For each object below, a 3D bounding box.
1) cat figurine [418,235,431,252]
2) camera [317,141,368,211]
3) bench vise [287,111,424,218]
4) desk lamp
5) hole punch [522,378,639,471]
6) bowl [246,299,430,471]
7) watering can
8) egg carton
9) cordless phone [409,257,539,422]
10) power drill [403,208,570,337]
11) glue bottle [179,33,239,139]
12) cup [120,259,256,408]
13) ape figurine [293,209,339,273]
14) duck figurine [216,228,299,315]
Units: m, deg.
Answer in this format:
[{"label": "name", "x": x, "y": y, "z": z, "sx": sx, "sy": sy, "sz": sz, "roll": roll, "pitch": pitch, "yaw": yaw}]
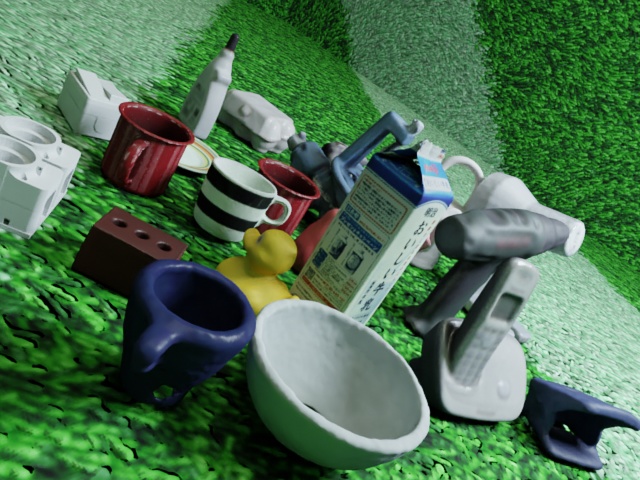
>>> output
[{"label": "cat figurine", "x": 0.126, "y": -0.010, "z": 0.881, "sx": 0.067, "sy": 0.117, "sz": 0.128, "roll": 28, "pitch": 22, "yaw": -11}, {"label": "camera", "x": 0.055, "y": -0.101, "z": 1.004, "sx": 0.137, "sy": 0.100, "sz": 0.143, "roll": 22, "pitch": 24, "yaw": -25}, {"label": "bench vise", "x": 0.040, "y": -0.111, "z": 0.844, "sx": 0.207, "sy": 0.219, "sz": 0.122, "roll": 33, "pitch": 22, "yaw": 3}, {"label": "desk lamp", "x": 0.307, "y": 0.022, "z": 0.927, "sx": 0.118, "sy": 0.213, "sz": 0.202, "roll": 10, "pitch": 31, "yaw": -44}, {"label": "hole punch", "x": 0.310, "y": 0.209, "z": 0.698, "sx": 0.109, "sy": 0.091, "sz": 0.101, "roll": 22, "pitch": 24, "yaw": -23}, {"label": "bowl", "x": 0.003, "y": 0.129, "z": 0.477, "sx": 0.168, "sy": 0.074, "sz": 0.167, "roll": 27, "pitch": 22, "yaw": -12}, {"label": "watering can", "x": 0.204, "y": -0.049, "z": 0.966, "sx": 0.101, "sy": 0.194, "sz": 0.172, "roll": 20, "pitch": 25, "yaw": -28}, {"label": "egg carton", "x": -0.121, "y": -0.224, "z": 1.073, "sx": 0.150, "sy": 0.069, "sz": 0.107, "roll": 39, "pitch": 23, "yaw": 18}, {"label": "cordless phone", "x": 0.201, "y": 0.110, "z": 0.635, "sx": 0.148, "sy": 0.185, "sz": 0.094, "roll": 16, "pitch": 26, "yaw": -34}, {"label": "power drill", "x": 0.214, "y": 0.043, "z": 0.763, "sx": 0.230, "sy": 0.208, "sz": 0.075, "roll": 11, "pitch": 30, "yaw": -43}, {"label": "glue bottle", "x": -0.172, "y": -0.254, "z": 0.926, "sx": 0.037, "sy": 0.173, "sz": 0.078, "roll": 11, "pitch": 29, "yaw": -41}, {"label": "cup", "x": -0.109, "y": 0.080, "z": 0.406, "sx": 0.091, "sy": 0.095, "sz": 0.118, "roll": 33, "pitch": 22, "yaw": 2}, {"label": "ape figurine", "x": 0.007, "y": 0.003, "z": 0.729, "sx": 0.076, "sy": 0.092, "sz": 0.077, "roll": 22, "pitch": 24, "yaw": -24}, {"label": "duck figurine", "x": -0.053, "y": 0.033, "z": 0.593, "sx": 0.104, "sy": 0.086, "sz": 0.078, "roll": 42, "pitch": 24, "yaw": 24}]
